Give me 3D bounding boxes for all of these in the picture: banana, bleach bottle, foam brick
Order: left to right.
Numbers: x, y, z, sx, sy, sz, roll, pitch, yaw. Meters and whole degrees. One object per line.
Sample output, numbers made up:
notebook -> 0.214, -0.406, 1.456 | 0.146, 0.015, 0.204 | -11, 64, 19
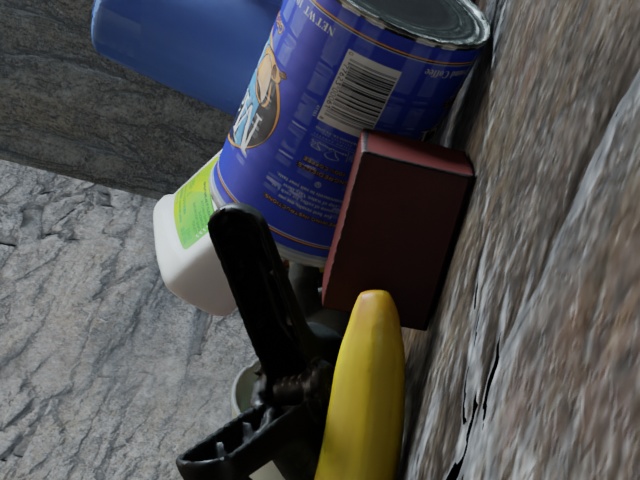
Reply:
bleach bottle -> -0.007, -0.062, 0.689 | 0.251, 0.068, 0.102 | -43, 36, 24
banana -> 0.005, 0.116, 0.437 | 0.069, 0.037, 0.197 | 71, -146, -49
foam brick -> 0.035, -0.005, 0.496 | 0.053, 0.051, 0.078 | -82, 7, -72

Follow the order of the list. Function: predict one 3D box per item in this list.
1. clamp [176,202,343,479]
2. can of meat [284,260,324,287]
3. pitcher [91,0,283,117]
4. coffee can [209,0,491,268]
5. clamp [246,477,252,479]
clamp -> -0.013, 0.058, 0.486 | 0.171, 0.039, 0.120 | 38, -124, -64
can of meat -> -0.005, 0.001, 0.774 | 0.057, 0.084, 0.102 | -7, -52, -57
pitcher -> -0.033, -0.149, 0.767 | 0.145, 0.243, 0.149 | -77, 8, -77
coffee can -> 0.012, -0.070, 0.561 | 0.102, 0.102, 0.140 | -77, 12, -58
clamp -> -0.082, 0.220, 0.923 | 0.165, 0.036, 0.210 | 123, 169, -56
